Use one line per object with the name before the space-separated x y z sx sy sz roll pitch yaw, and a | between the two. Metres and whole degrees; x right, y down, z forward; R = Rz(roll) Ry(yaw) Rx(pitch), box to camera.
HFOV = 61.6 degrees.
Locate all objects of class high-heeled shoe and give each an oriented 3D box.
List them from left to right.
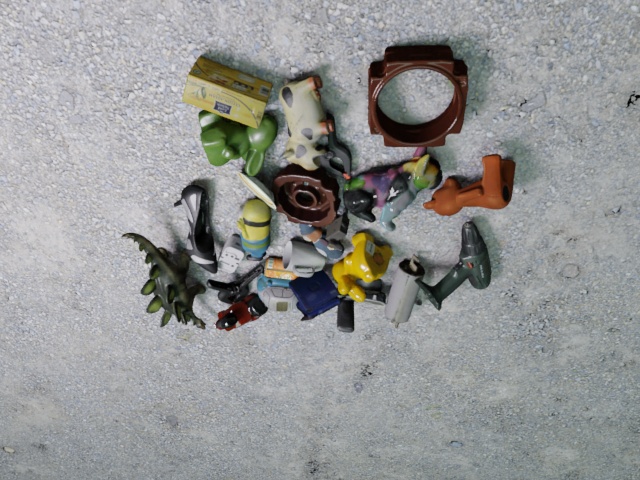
high-heeled shoe | -0.294 -0.027 1.398 0.145 0.086 0.248 -13 113 40

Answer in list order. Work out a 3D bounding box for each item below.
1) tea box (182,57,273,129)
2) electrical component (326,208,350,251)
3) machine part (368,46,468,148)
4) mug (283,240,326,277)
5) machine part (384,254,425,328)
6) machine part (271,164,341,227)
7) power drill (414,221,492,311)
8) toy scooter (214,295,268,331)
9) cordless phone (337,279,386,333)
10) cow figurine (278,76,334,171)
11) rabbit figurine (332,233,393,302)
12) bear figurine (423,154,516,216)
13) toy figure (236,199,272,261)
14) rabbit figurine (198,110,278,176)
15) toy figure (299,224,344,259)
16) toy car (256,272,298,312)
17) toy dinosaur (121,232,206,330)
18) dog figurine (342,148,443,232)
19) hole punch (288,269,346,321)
tea box | -0.195 -0.313 1.141 0.170 0.098 0.068 19 130 -8
electrical component | 0.049 -0.024 1.379 0.045 0.102 0.078 31 137 -25
machine part | 0.201 -0.295 1.125 0.201 0.087 0.201 0 133 5
mug | -0.037 0.055 1.454 0.107 0.110 0.080 8 127 -20
machine part | 0.235 0.145 1.501 0.079 0.079 0.243 9 121 -2
machine part | -0.033 -0.110 1.316 0.179 0.056 0.179 11 139 10
power drill | 0.353 0.077 1.416 0.207 0.086 0.231 -41 131 -3
toy scooter | -0.248 0.225 1.605 0.135 0.184 0.075 -29 87 48
cordless phone | 0.113 0.190 1.502 0.147 0.184 0.088 11 127 -3
cow figurine | -0.038 -0.245 1.166 0.127 0.085 0.194 -8 108 21
rabbit figurine | 0.100 0.085 1.449 0.121 0.162 0.173 27 148 -33
bear figurine | 0.347 -0.122 1.264 0.196 0.132 0.120 1 177 44
toy figure | -0.166 -0.027 1.407 0.089 0.082 0.179 -7 127 -3
rabbit figurine | -0.174 -0.221 1.214 0.170 0.121 0.158 -13 134 -3
toy figure | -0.002 -0.005 1.417 0.154 0.058 0.064 36 151 -26
toy car | -0.110 0.158 1.552 0.162 0.103 0.109 9 133 0
toy dinosaur | -0.417 0.115 1.481 0.105 0.199 0.470 -11 132 11
dog figurine | 0.174 -0.142 1.255 0.191 0.108 0.219 24 125 -11
hole punch | -0.014 0.145 1.468 0.142 0.116 0.092 -23 114 -17
